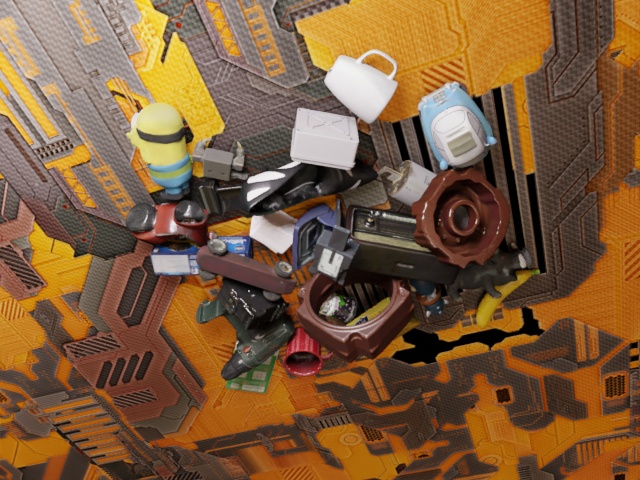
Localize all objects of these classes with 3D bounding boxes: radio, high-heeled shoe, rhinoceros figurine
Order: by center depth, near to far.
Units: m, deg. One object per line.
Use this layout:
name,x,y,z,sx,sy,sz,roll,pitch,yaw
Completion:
high-heeled shoe,-0.018,-0.093,0.965,0.249,0.145,0.086,-1,128,3
radio,0.155,0.007,1.047,0.230,0.131,0.073,11,126,-7
rhinoceros figurine,0.347,0.062,1.130,0.190,0.073,0.112,-13,115,13

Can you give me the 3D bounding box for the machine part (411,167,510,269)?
machine part,0.249,-0.038,0.956,0.179,0.056,0.179,0,91,-17

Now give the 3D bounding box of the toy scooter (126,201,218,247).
toy scooter,-0.280,-0.026,1.060,0.184,0.075,0.135,-5,157,25

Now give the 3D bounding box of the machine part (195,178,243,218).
machine part,-0.168,-0.086,1.041,0.139,0.039,0.084,-3,122,5

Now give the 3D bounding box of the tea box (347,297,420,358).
tea box,0.128,0.200,1.211,0.169,0.068,0.098,-39,151,24

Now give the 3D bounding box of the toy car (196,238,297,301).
toy car,-0.144,0.057,1.062,0.202,0.053,0.089,18,126,-10

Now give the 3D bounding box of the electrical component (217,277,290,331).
electrical component,-0.147,0.116,1.133,0.134,0.115,0.058,46,124,21

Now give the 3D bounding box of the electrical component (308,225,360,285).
electrical component,0.028,0.016,0.956,0.075,0.048,0.119,20,126,9

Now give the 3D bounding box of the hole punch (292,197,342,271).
hole punch,-0.002,-0.003,1.052,0.092,0.116,0.142,4,124,6

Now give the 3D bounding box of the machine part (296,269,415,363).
machine part,0.069,0.126,1.074,0.201,0.201,0.087,-43,139,-23

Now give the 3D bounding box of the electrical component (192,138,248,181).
electrical component,-0.183,-0.149,0.992,0.102,0.045,0.078,8,155,-2

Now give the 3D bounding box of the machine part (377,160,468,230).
machine part,0.218,-0.081,1.014,0.243,0.079,0.079,26,123,-17

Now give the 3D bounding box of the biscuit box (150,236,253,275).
biscuit box,-0.242,0.032,1.115,0.203,0.063,0.059,0,127,0

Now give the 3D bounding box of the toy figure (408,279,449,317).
toy figure,0.234,0.104,1.168,0.064,0.058,0.154,-15,130,18

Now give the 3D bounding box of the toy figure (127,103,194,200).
toy figure,-0.272,-0.157,0.961,0.089,0.082,0.179,-4,125,9

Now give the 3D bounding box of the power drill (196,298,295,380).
power drill,-0.190,0.217,1.233,0.232,0.086,0.207,-32,115,13

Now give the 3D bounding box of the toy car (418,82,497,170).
toy car,0.240,-0.183,0.923,0.109,0.103,0.161,-26,125,18

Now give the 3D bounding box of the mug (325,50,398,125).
mug,0.068,-0.260,0.880,0.107,0.081,0.109,30,127,-9
